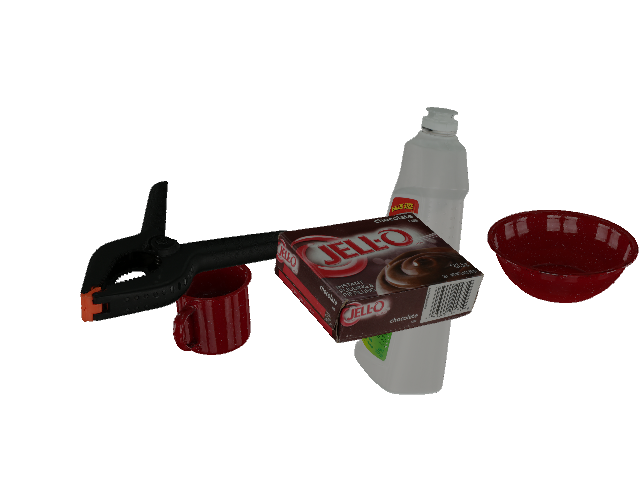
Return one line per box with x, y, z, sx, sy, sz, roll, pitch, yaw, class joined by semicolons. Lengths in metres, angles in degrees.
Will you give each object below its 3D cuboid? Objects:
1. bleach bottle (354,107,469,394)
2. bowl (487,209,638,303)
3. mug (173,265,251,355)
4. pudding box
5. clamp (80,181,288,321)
0.087;0.005;0.954;0.068;0.251;0.103;1;18;-19;bleach bottle
0.263;0.023;1.173;0.162;0.055;0.162;0;27;0;bowl
-0.128;0.082;1.207;0.093;0.081;0.117;12;33;23;mug
0.038;0.022;0.723;0.113;0.039;0.090;-7;34;-30;pudding box
-0.150;0.010;0.978;0.165;0.036;0.209;26;38;31;clamp
